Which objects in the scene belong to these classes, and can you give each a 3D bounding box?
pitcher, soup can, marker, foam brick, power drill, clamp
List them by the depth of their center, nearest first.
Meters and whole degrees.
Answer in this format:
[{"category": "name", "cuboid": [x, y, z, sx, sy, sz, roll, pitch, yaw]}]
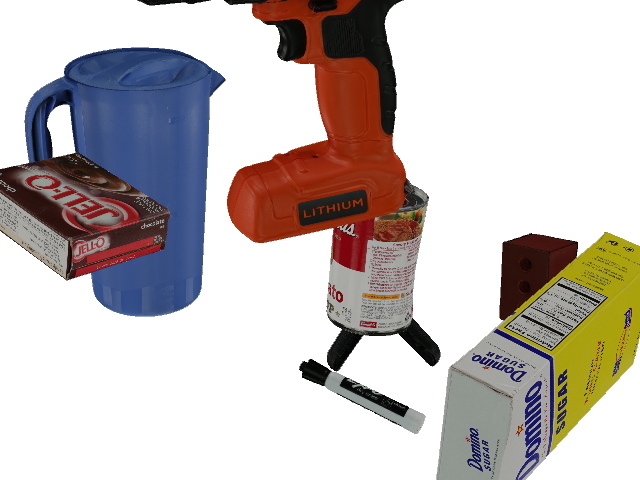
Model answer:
[{"category": "power drill", "cuboid": [-0.015, -0.092, 0.574, 0.184, 0.188, 0.057, -12, 38, -18]}, {"category": "soup can", "cuboid": [0.041, 0.012, 0.798, 0.068, 0.102, 0.068, 4, 21, -2]}, {"category": "marker", "cuboid": [0.035, 0.137, 0.949, 0.121, 0.020, 0.020, 25, 7, 16]}, {"category": "foam brick", "cuboid": [0.203, 0.038, 0.995, 0.053, 0.078, 0.051, 13, 20, 41]}, {"category": "pitcher", "cuboid": [-0.178, -0.052, 1.011, 0.149, 0.243, 0.144, 9, 26, 13]}, {"category": "clamp", "cuboid": [0.075, 0.078, 1.186, 0.120, 0.171, 0.039, 7, -42, 2]}]

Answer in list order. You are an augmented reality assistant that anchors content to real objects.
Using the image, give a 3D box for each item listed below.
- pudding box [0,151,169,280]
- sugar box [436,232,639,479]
[{"category": "pudding box", "cuboid": [-0.179, -0.020, 0.772, 0.114, 0.039, 0.089, 28, 30, 32]}, {"category": "sugar box", "cuboid": [0.138, 0.075, 0.633, 0.048, 0.093, 0.175, 24, 41, 30]}]
